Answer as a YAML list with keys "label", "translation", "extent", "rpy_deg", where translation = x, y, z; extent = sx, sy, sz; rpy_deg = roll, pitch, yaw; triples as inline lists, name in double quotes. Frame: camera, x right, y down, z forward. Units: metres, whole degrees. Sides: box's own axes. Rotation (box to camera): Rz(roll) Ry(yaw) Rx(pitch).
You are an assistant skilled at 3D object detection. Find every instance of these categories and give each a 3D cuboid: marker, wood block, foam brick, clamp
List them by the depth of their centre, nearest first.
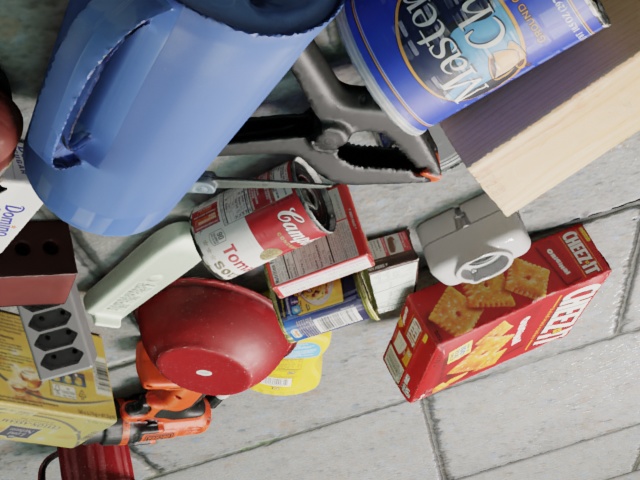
- label: "wood block"
  translation: [0.183, -0.120, 0.740]
  extent: [0.206, 0.091, 0.090]
  rpy_deg: [-35, 146, 12]
- label: "clamp"
  translation: [-0.005, -0.081, 0.775]
  extent: [0.209, 0.036, 0.165]
  rpy_deg: [24, 137, -33]
- label: "foam brick"
  translation: [-0.239, 0.019, 0.847]
  extent: [0.078, 0.053, 0.051]
  rpy_deg: [-3, 150, -27]
- label: "marker"
  translation: [-0.098, 0.163, 1.224]
  extent: [0.020, 0.020, 0.121]
  rpy_deg: [7, 144, -38]

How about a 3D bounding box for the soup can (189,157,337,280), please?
- label: "soup can"
  translation: [-0.047, -0.017, 0.869]
  extent: [0.102, 0.068, 0.068]
  rpy_deg: [-25, 151, 18]

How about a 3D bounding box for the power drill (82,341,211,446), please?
- label: "power drill"
  translation: [-0.185, 0.168, 1.148]
  extent: [0.184, 0.057, 0.188]
  rpy_deg: [-3, 152, -29]

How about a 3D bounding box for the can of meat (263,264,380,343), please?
- label: "can of meat"
  translation: [-0.001, 0.034, 0.951]
  extent: [0.084, 0.102, 0.057]
  rpy_deg: [-18, 152, 8]

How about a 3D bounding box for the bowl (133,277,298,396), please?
- label: "bowl"
  translation: [-0.103, 0.101, 1.006]
  extent: [0.162, 0.055, 0.162]
  rpy_deg: [7, 145, 5]

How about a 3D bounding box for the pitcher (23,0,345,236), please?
- label: "pitcher"
  translation: [-0.101, -0.097, 0.620]
  extent: [0.149, 0.145, 0.243]
  rpy_deg: [6, 148, -27]

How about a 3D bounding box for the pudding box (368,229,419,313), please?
- label: "pudding box"
  translation: [0.050, 0.040, 1.057]
  extent: [0.090, 0.039, 0.113]
  rpy_deg: [-16, 156, -6]

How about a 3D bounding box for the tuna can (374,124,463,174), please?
- label: "tuna can"
  translation: [0.086, -0.086, 0.850]
  extent: [0.086, 0.034, 0.086]
  rpy_deg: [-13, 152, -7]

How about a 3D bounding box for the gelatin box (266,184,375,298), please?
- label: "gelatin box"
  translation: [-0.006, 0.001, 0.917]
  extent: [0.089, 0.073, 0.030]
  rpy_deg: [-21, 153, 7]

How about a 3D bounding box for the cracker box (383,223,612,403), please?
- label: "cracker box"
  translation: [0.185, 0.083, 1.137]
  extent: [0.213, 0.072, 0.164]
  rpy_deg: [-20, 155, -17]

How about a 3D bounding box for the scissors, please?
- label: "scissors"
  translation: [-0.100, -0.037, 0.812]
  extent: [0.201, 0.016, 0.096]
  rpy_deg: [8, 158, -17]

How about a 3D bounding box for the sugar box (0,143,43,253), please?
- label: "sugar box"
  translation: [-0.283, -0.038, 0.726]
  extent: [0.175, 0.048, 0.093]
  rpy_deg: [6, 146, -43]

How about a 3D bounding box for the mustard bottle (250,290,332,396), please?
- label: "mustard bottle"
  translation: [-0.038, 0.097, 1.089]
  extent: [0.096, 0.058, 0.192]
  rpy_deg: [8, 149, -3]

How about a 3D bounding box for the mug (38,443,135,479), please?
- label: "mug"
  translation: [-0.274, 0.265, 1.249]
  extent: [0.117, 0.081, 0.093]
  rpy_deg: [-18, 153, 3]

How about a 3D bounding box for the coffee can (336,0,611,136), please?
- label: "coffee can"
  translation: [0.095, -0.144, 0.673]
  extent: [0.140, 0.103, 0.102]
  rpy_deg: [-29, 150, 22]
